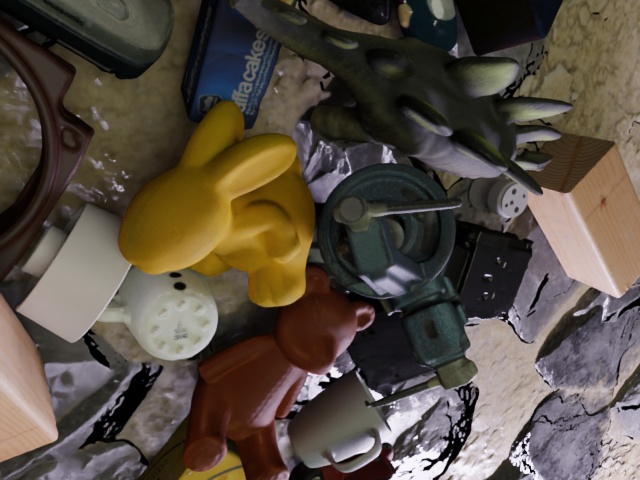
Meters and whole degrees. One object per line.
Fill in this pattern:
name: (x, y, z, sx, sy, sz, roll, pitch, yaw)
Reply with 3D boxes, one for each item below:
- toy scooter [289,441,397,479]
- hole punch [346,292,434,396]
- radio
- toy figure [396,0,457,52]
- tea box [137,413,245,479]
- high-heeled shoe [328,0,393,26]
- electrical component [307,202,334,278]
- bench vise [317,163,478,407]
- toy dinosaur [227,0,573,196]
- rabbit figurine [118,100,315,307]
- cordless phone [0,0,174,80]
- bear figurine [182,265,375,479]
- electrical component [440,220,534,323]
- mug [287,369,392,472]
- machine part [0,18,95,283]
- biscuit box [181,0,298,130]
toy scooter: (0.047, 0.328, 0.681, 0.135, 0.075, 0.183, -26, 112, -19)
hole punch: (0.084, 0.097, 0.624, 0.116, 0.092, 0.142, -23, 119, 10)
radio: (0.161, -0.307, 0.499, 0.131, 0.073, 0.229, -54, 127, -35)
toy figure: (0.095, -0.258, 0.519, 0.064, 0.058, 0.154, -54, 130, -49)
tea box: (-0.143, 0.278, 0.568, 0.098, 0.068, 0.169, 37, 87, -31)
high-heeled shoe: (0.011, -0.319, 0.463, 0.248, 0.086, 0.145, 44, 53, -48)
electrical component: (-0.001, -0.002, 0.558, 0.119, 0.048, 0.074, -2, 107, -27)
bench vise: (0.063, 0.024, 0.450, 0.129, 0.240, 0.223, -14, 75, 15)
toy dinosaur: (0.089, -0.118, 0.465, 0.471, 0.199, 0.105, 9, 100, -37)
rabbit figurine: (-0.074, -0.020, 0.428, 0.173, 0.122, 0.162, -6, 128, -56)
cordless phone: (-0.156, -0.226, 0.386, 0.146, 0.089, 0.184, 28, 89, -31)
bear figurine: (-0.032, 0.131, 0.524, 0.196, 0.132, 0.120, -39, 124, 13)
electrical component: (0.190, 0.039, 0.665, 0.134, 0.058, 0.114, 8, 101, -29)
mug: (0.022, 0.220, 0.616, 0.107, 0.110, 0.080, -32, 124, 2)
machine part: (-0.282, -0.074, 0.369, 0.201, 0.087, 0.201, 32, 92, -32)
biscuit box: (-0.056, -0.186, 0.417, 0.059, 0.063, 0.202, 5, 129, -27)
